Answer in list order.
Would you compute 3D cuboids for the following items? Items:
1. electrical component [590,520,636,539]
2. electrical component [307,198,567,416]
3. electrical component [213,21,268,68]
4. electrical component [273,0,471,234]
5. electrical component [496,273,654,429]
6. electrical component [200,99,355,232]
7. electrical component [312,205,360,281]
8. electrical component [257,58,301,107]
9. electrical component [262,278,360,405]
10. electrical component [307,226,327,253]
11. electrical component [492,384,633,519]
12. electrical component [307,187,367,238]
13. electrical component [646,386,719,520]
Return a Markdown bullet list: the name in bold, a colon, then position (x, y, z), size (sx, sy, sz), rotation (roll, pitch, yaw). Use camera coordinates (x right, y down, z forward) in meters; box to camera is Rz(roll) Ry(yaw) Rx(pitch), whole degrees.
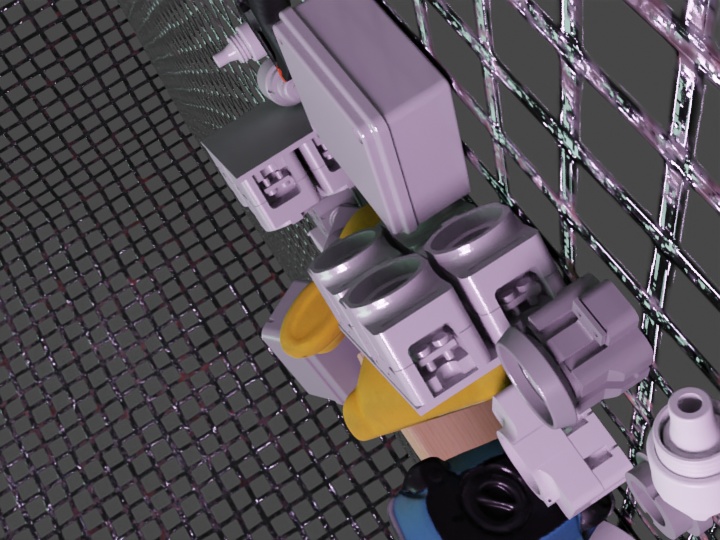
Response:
- **electrical component**: position (0.180, 0.247, 0.803), size (0.108, 0.060, 0.108), rotation (41, 151, 29)
- **electrical component**: position (0.039, 0.007, 0.652), size (0.060, 0.105, 0.186), rotation (60, 173, -17)
- **electrical component**: position (-0.098, -0.194, 0.925), size (0.035, 0.061, 0.035), rotation (57, 174, 10)
- **electrical component**: position (0.009, -0.093, 0.621), size (0.108, 0.056, 0.108), rotation (54, 173, 31)
- **electrical component**: position (0.106, 0.043, 0.538), size (0.058, 0.057, 0.078), rotation (55, 173, 25)
- **electrical component**: position (-0.064, -0.099, 0.931), size (0.060, 0.105, 0.186), rotation (60, 174, -22)
- **electrical component**: position (0.000, 0.000, 0.963), size (0.048, 0.099, 0.099), rotation (9, 152, 20)
- **electrical component**: position (-0.061, -0.159, 0.915), size (0.040, 0.040, 0.078), rotation (61, 173, -25)
- **electrical component**: position (-0.033, 0.070, 1.050), size (0.057, 0.078, 0.113), rotation (9, 146, 40)
- **electrical component**: position (-0.005, -0.018, 1.077), size (0.061, 0.061, 0.096), rotation (60, 175, -35)
- **electrical component**: position (0.129, 0.114, 0.713), size (0.089, 0.056, 0.050), rotation (55, 173, 20)
- **electrical component**: position (-0.027, -0.071, 1.031), size (0.080, 0.051, 0.080), rotation (57, 174, 9)
- **electrical component**: position (0.144, 0.075, 0.459), size (0.043, 0.043, 0.062), rotation (51, 170, 47)
